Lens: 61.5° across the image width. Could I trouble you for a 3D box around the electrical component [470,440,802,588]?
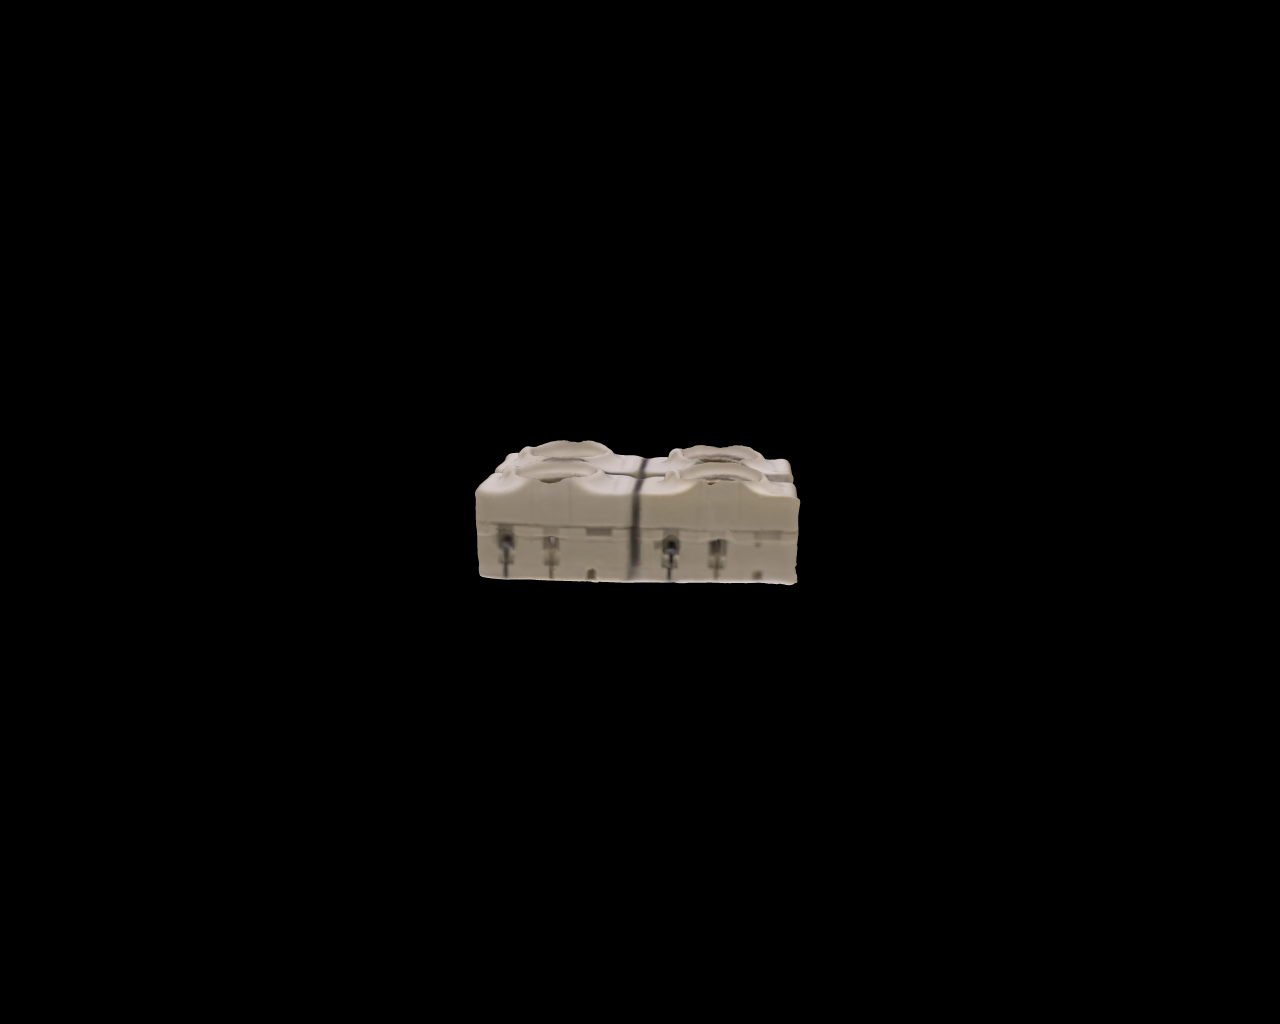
[{"bbox_3d":[0.001,-0.003,0.650,0.186,0.060,0.105,1,16,5],"label":"electrical component"}]
